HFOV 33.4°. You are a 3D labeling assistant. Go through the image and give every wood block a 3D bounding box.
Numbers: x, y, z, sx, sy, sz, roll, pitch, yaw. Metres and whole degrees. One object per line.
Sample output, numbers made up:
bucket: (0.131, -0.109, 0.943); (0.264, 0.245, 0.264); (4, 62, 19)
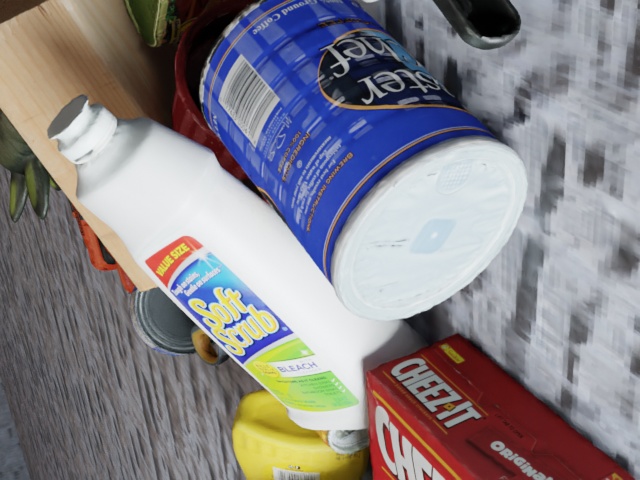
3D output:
wood block: (-0.129, -0.078, 0.707); (0.206, 0.091, 0.090); (58, -153, -28)

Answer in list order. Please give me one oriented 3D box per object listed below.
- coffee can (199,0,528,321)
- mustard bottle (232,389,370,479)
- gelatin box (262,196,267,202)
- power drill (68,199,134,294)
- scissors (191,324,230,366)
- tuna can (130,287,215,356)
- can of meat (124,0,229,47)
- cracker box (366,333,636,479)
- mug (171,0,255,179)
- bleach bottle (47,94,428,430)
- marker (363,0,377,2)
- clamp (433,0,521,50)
coffee can: (0.017, -0.045, 0.516); (0.140, 0.102, 0.103); (52, 151, 36)
mustard bottle: (-0.011, 0.193, 0.791); (0.058, 0.096, 0.192); (-77, -11, -49)
gelatin box: (-0.005, 0.001, 0.693); (0.073, 0.030, 0.089); (24, 131, 58)
power drill: (-0.216, -0.036, 1.102); (0.188, 0.057, 0.184); (33, 140, 59)
scissors: (-0.077, 0.036, 0.787); (0.096, 0.016, 0.202); (61, 155, 15)
tuna can: (-0.122, 0.058, 0.928); (0.086, 0.086, 0.034); (69, 158, 1)
can of meat: (-0.067, -0.165, 0.631); (0.057, 0.083, 0.102); (62, 156, 18)
cracker box: (0.094, 0.184, 0.569); (0.164, 0.072, 0.214); (40, 142, 51)
mug: (-0.035, -0.079, 0.643); (0.117, 0.093, 0.082); (32, 161, -5)
bleach bottle: (-0.050, 0.015, 0.583); (0.103, 0.068, 0.250); (-10, 136, 45)
marker: (0.000, -0.171, 0.560); (0.121, 0.020, 0.020); (58, 154, 27)
clamp: (0.023, -0.174, 0.483); (0.210, 0.036, 0.164); (29, 134, 59)
